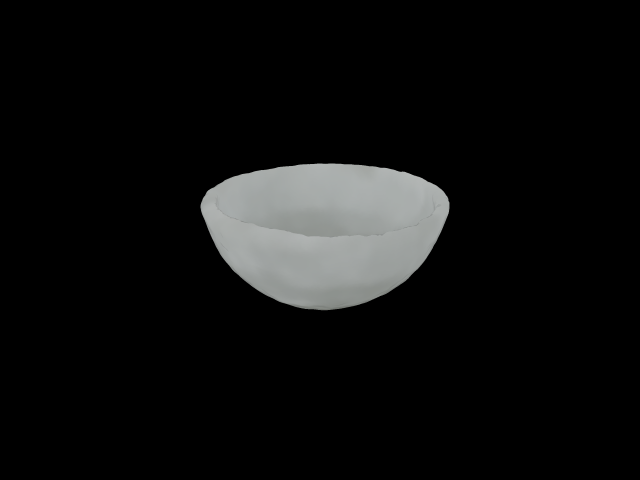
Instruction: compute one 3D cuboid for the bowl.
[{"bbox_3d":[0.004,0.001,0.400,0.167,0.075,0.167,0,22,0],"label":"bowl"}]
